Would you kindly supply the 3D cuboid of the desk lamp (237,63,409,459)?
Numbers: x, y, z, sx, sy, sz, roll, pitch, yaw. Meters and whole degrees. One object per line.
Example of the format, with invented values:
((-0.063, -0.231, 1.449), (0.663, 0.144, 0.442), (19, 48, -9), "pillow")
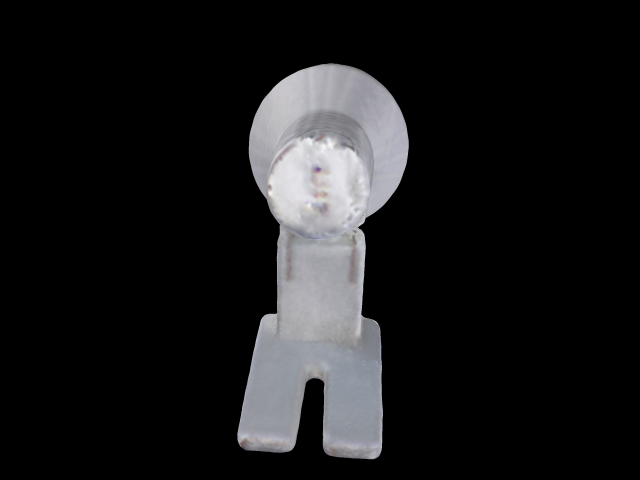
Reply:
((0.004, 0.001, 0.400), (0.118, 0.214, 0.203), (1, 34, 2), "desk lamp")
